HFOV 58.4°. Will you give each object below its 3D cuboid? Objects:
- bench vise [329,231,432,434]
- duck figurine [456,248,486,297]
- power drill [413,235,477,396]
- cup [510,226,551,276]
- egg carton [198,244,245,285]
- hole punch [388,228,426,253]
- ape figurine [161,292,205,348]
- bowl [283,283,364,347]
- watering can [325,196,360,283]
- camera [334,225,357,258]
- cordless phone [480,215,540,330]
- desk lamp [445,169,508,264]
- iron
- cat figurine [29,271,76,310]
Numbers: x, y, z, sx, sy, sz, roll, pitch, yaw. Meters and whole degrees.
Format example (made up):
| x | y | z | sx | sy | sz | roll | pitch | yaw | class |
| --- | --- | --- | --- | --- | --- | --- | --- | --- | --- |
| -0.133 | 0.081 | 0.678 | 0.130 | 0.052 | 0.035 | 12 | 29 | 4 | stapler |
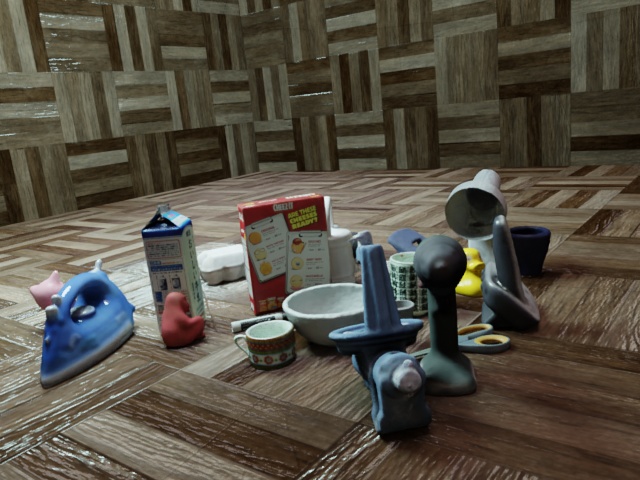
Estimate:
| x | y | z | sx | sy | sz | roll | pitch | yaw | class |
| --- | --- | --- | --- | --- | --- | --- | --- | --- | --- |
| 0.087 | 0.105 | 0.699 | 0.122 | 0.220 | 0.206 | -12 | 14 | -25 | bench vise |
| 0.292 | 0.057 | 1.120 | 0.077 | 0.086 | 0.104 | -9 | 13 | -14 | duck figurine |
| 0.163 | 0.090 | 0.756 | 0.075 | 0.208 | 0.230 | -4 | 13 | 10 | power drill |
| 0.430 | 0.022 | 1.191 | 0.091 | 0.095 | 0.118 | -2 | 14 | 16 | cup |
| -0.220 | 0.057 | 1.378 | 0.151 | 0.069 | 0.107 | -12 | 14 | -26 | egg carton |
| 0.215 | 0.024 | 1.286 | 0.100 | 0.091 | 0.109 | 4 | 16 | 37 | hole punch |
| -0.245 | 0.135 | 1.000 | 0.077 | 0.092 | 0.076 | 6 | 17 | 41 | ape figurine |
| 0.024 | 0.130 | 0.943 | 0.167 | 0.075 | 0.167 | -5 | 13 | 2 | bowl |
| 0.011 | 0.005 | 1.225 | 0.173 | 0.194 | 0.100 | -9 | 13 | -13 | watering can |
| 0.042 | 0.014 | 1.381 | 0.137 | 0.101 | 0.143 | -7 | 13 | -7 | camera |
| 0.311 | 0.043 | 0.948 | 0.094 | 0.185 | 0.148 | -3 | 13 | 13 | cordless phone |
| 0.344 | -0.035 | 1.210 | 0.117 | 0.214 | 0.204 | 1 | 15 | 26 | desk lamp |
| -0.415 | 0.130 | 0.984 | 0.118 | 0.141 | 0.258 | -5 | 13 | 4 | iron |
| -0.510 | 0.121 | 1.119 | 0.127 | 0.118 | 0.067 | 5 | 17 | 39 | cat figurine |
